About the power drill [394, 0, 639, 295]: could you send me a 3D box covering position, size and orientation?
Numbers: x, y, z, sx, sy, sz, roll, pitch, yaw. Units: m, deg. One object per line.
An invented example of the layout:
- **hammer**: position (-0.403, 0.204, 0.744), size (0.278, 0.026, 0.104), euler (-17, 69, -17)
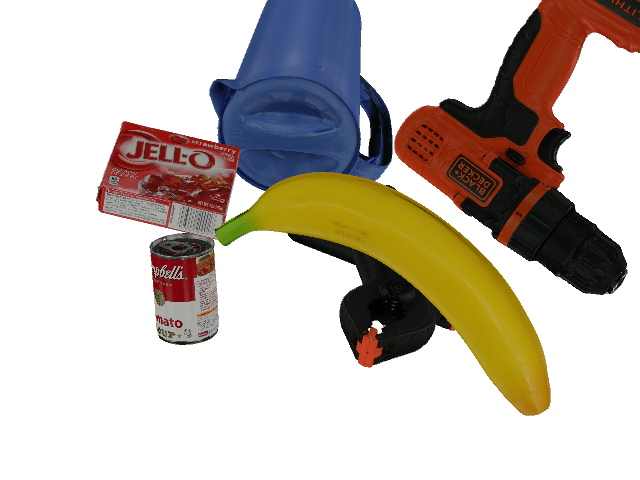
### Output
- **power drill**: position (0.166, -0.080, 0.712), size (0.184, 0.188, 0.057), euler (38, 13, 14)

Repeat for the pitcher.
- **pitcher**: position (-0.010, -0.160, 1.069), size (0.145, 0.149, 0.242), euler (-10, 37, 15)

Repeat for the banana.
- **banana**: position (0.045, 0.016, 0.562), size (0.198, 0.070, 0.037), euler (29, 14, 6)

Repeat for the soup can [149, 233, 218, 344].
- **soup can**: position (-0.144, 0.051, 1.135), size (0.068, 0.102, 0.068), euler (-1, 21, 0)

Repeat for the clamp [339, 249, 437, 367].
- **clamp**: position (0.056, 0.047, 0.902), size (0.120, 0.039, 0.171), euler (15, 27, 24)

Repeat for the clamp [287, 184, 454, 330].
- **clamp**: position (0.072, 0.022, 1.170), size (0.164, 0.036, 0.210), euler (-15, 50, -33)

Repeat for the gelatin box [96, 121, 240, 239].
- **gelatin box**: position (-0.106, -0.044, 0.756), size (0.089, 0.030, 0.073), euler (14, 43, -6)
